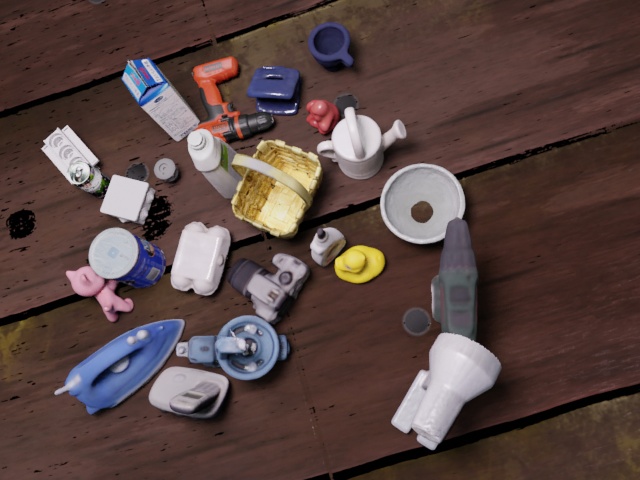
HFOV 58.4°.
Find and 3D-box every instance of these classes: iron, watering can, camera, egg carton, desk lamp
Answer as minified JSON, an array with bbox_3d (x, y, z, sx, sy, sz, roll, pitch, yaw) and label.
[{"bbox_3d":[-0.398,0.235,1.146,0.258,0.141,0.118,-38,75,-2],"label":"iron"},{"bbox_3d":[0.082,-0.203,1.149,0.173,0.194,0.101,-31,75,0],"label":"watering can"},{"bbox_3d":[-0.112,0.080,1.161,0.136,0.101,0.143,32,84,13],"label":"camera"},{"bbox_3d":[-0.249,0.039,1.206,0.107,0.069,0.150,10,79,10],"label":"egg carton"},{"bbox_3d":[0.219,0.274,1.014,0.117,0.214,0.203,30,83,13],"label":"desk lamp"}]

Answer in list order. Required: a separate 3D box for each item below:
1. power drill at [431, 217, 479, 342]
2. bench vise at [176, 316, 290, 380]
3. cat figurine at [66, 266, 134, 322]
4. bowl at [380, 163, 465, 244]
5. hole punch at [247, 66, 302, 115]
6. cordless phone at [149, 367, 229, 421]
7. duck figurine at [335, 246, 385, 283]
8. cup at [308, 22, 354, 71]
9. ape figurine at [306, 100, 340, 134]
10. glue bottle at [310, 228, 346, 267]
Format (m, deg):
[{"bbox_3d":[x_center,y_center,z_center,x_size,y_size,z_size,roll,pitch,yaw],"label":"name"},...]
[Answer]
[{"bbox_3d":[0.247,0.092,1.053,0.075,0.208,0.230,-2,77,8],"label":"power drill"},{"bbox_3d":[-0.175,0.215,1.078,0.207,0.220,0.121,-21,75,3],"label":"bench vise"},{"bbox_3d":[-0.466,0.106,1.196,0.067,0.118,0.127,-40,75,-2],"label":"cat figurine"},{"bbox_3d":[0.207,-0.066,1.163,0.167,0.075,0.167,-2,77,8],"label":"bowl"},{"bbox_3d":[-0.100,-0.339,1.258,0.108,0.091,0.101,5,78,9],"label":"hole punch"},{"bbox_3d":[-0.265,0.295,1.091,0.147,0.185,0.094,6,78,10],"label":"cordless phone"},{"bbox_3d":[0.078,0.044,1.151,0.104,0.086,0.077,-10,76,6],"label":"duck figurine"},{"bbox_3d":[0.034,-0.405,1.252,0.092,0.095,0.117,-44,75,-3],"label":"cup"},{"bbox_3d":[0.003,-0.272,1.228,0.076,0.092,0.078,-11,76,6],"label":"ape figurine"},{"bbox_3d":[0.010,0.004,1.124,0.037,0.173,0.078,37,85,14],"label":"glue bottle"}]
